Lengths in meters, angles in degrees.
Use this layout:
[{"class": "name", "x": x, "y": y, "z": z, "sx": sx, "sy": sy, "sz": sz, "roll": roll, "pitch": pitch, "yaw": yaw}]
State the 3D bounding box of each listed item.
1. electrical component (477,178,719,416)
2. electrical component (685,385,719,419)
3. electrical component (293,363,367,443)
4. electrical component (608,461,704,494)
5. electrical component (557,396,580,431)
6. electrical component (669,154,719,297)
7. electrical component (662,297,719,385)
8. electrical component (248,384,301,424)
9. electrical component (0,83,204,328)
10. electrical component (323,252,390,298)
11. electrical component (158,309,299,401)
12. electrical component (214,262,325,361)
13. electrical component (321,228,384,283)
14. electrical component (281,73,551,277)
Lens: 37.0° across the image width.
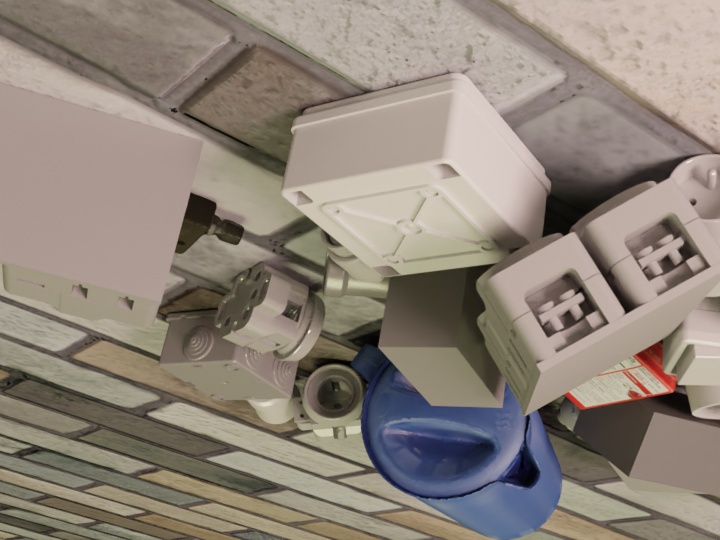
[{"class": "electrical component", "x": 0.126, "y": 0.019, "z": 0.598, "sx": 0.105, "sy": 0.060, "sz": 0.186, "roll": -29, "pitch": 165, "yaw": -2}, {"class": "electrical component", "x": 0.278, "y": 0.073, "z": 0.764, "sx": 0.099, "sy": 0.064, "sz": 0.099, "roll": -2, "pitch": 163, "yaw": 0}, {"class": "electrical component", "x": -0.021, "y": 0.117, "z": 0.950, "sx": 0.078, "sy": 0.058, "sz": 0.057, "roll": -6, "pitch": 152, "yaw": 2}, {"class": "electrical component", "x": 0.271, "y": 0.158, "z": 0.936, "sx": 0.100, "sy": 0.048, "sz": 0.099, "roll": -3, "pitch": 152, "yaw": 27}, {"class": "electrical component", "x": 0.186, "y": 0.117, "z": 0.889, "sx": 0.048, "sy": 0.048, "sz": 0.062, "roll": 18, "pitch": 161, "yaw": -16}, {"class": "electrical component", "x": 0.207, "y": -0.022, "z": 0.577, "sx": 0.079, "sy": 0.044, "sz": 0.077, "roll": 4, "pitch": 150, "yaw": 21}, {"class": "electrical component", "x": 0.246, "y": 0.041, "z": 0.683, "sx": 0.096, "sy": 0.061, "sz": 0.061, "roll": 7, "pitch": 155, "yaw": 7}, {"class": "electrical component", "x": -0.081, "y": 0.110, "z": 0.977, "sx": 0.045, "sy": 0.045, "sz": 0.055, "roll": 4, "pitch": 154, "yaw": 13}, {"class": "electrical component", "x": -0.198, "y": -0.042, "z": 0.626, "sx": 0.186, "sy": 0.105, "sz": 0.060, "roll": 15, "pitch": 155, "yaw": -11}, {"class": "electrical component", "x": 0.000, "y": 0.000, "z": 0.719, "sx": 0.046, "sy": 0.040, "sz": 0.040, "roll": 6, "pitch": 155, "yaw": -4}, {"class": "electrical component", "x": -0.109, "y": 0.073, "z": 0.904, "sx": 0.100, "sy": 0.048, "sz": 0.100, "roll": -6, "pitch": 150, "yaw": 31}, {"class": "electrical component", "x": -0.063, "y": 0.033, "z": 0.792, "sx": 0.057, "sy": 0.058, "sz": 0.078, "roll": 27, "pitch": 150, "yaw": -26}, {"class": "electrical component", "x": -0.003, "y": -0.022, "z": 0.667, "sx": 0.043, "sy": 0.043, "sz": 0.062, "roll": -8, "pitch": 147, "yaw": 35}, {"class": "electrical component", "x": 0.032, "y": -0.047, "z": 0.586, "sx": 0.109, "sy": 0.056, "sz": 0.109, "roll": -8, "pitch": 150, "yaw": 34}]
